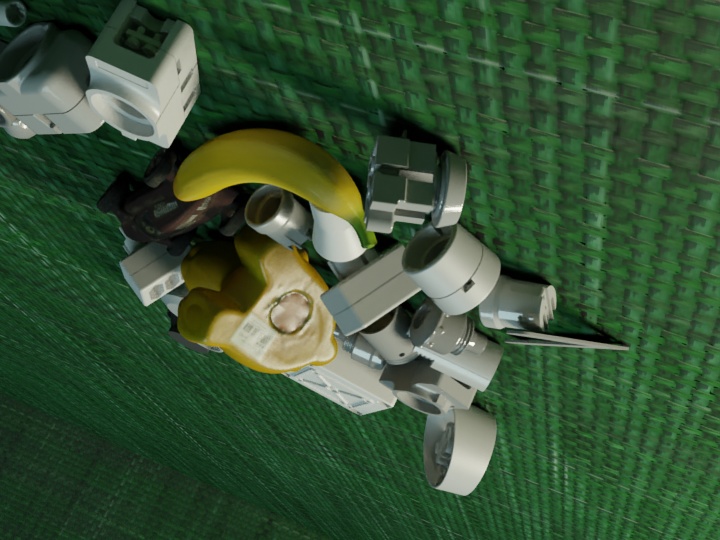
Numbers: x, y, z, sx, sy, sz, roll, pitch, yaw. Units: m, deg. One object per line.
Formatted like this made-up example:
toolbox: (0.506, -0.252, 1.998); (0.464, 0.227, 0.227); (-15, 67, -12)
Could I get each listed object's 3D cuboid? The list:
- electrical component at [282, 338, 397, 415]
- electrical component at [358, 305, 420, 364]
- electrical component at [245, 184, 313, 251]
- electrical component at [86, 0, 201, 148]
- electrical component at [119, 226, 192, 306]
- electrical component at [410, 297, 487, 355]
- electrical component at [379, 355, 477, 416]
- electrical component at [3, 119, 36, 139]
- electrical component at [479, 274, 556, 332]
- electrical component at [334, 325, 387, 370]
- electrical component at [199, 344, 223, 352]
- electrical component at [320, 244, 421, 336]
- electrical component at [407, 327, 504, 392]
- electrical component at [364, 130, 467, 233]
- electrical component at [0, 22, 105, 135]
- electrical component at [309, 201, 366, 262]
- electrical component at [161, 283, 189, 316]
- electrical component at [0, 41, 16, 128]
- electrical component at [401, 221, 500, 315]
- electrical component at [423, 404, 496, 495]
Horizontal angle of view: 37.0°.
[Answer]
electrical component: (-0.017, 0.099, 1.111); (0.109, 0.056, 0.109); (30, 160, -11)
electrical component: (0.030, 0.057, 0.964); (0.043, 0.043, 0.081); (11, 156, 35)
electrical component: (-0.060, -0.040, 0.834); (0.040, 0.040, 0.046); (8, 159, 42)
electrical component: (-0.140, -0.122, 0.697); (0.050, 0.055, 0.089); (24, 161, 4)
electrical component: (-0.203, -0.018, 1.039); (0.076, 0.066, 0.047); (52, 164, 12)
electrical component: (0.076, 0.051, 0.893); (0.062, 0.048, 0.048); (25, 162, -19)
electrical component: (0.066, 0.101, 1.013); (0.050, 0.055, 0.089); (37, 158, -28)
electrical component: (-0.281, -0.125, 0.895); (0.035, 0.035, 0.061); (27, 163, -4)
electrical component: (0.116, 0.025, 0.785); (0.046, 0.040, 0.040); (8, 155, 29)
electrical component: (0.001, 0.065, 1.021); (0.062, 0.043, 0.043); (24, 161, 10)
electrical component: (-0.157, 0.056, 1.173); (0.045, 0.055, 0.045); (23, 160, 9)
electrical component: (0.000, 0.000, 0.836); (0.076, 0.066, 0.047); (57, 157, 0)
electrical component: (0.079, 0.069, 0.934); (0.081, 0.043, 0.043); (25, 161, 2)
electrical component: (0.034, -0.052, 0.660); (0.055, 0.066, 0.048); (7, 162, -6)
electrical component: (-0.219, -0.135, 0.764); (0.095, 0.053, 0.059); (6, 152, 44)
electrical component: (-0.017, -0.040, 0.779); (0.044, 0.044, 0.065); (20, 155, 16)
electrical component: (-0.161, 0.028, 1.115); (0.080, 0.051, 0.080); (23, 160, 9)
electrical component: (-0.280, -0.143, 0.829); (0.055, 0.047, 0.055); (23, 160, 9)
electrical component: (0.062, -0.004, 0.754); (0.047, 0.055, 0.055); (41, 156, -28)
electrical component: (0.100, 0.184, 1.129); (0.064, 0.099, 0.099); (22, 161, -9)
